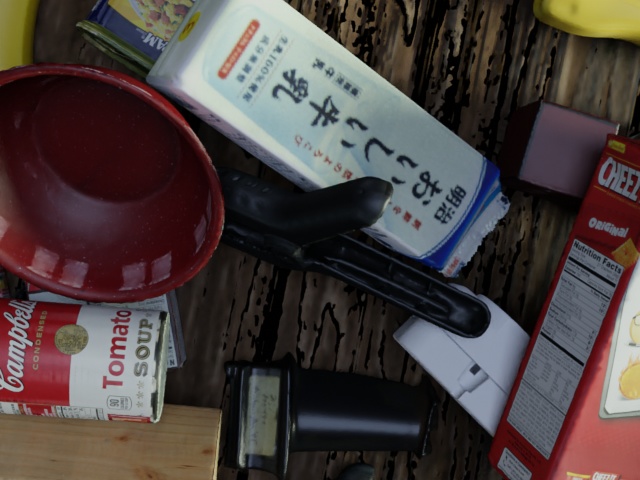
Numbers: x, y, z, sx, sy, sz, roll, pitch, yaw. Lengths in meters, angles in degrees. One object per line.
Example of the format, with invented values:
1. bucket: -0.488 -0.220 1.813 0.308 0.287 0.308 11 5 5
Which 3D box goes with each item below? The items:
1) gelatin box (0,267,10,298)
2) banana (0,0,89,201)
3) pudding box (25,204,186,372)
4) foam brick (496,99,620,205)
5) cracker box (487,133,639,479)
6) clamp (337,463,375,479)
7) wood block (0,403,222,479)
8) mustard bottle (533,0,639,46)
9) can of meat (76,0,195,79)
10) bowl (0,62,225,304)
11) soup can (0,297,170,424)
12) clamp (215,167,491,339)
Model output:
1. gelatin box: -0.240 0.053 0.676 0.089 0.030 0.073 -11 91 -3
2. banana: -0.186 -0.117 0.674 0.069 0.037 0.198 -7 90 -2
3. pudding box: -0.138 0.034 0.677 0.090 0.039 0.113 -9 94 -4
4. foam brick: 0.146 -0.054 0.673 0.053 0.078 0.051 17 91 -2
5. cracker box: 0.211 0.059 0.634 0.164 0.072 0.214 11 104 -26
6. clamp: 0.000 0.227 0.650 0.171 0.039 0.120 -31 80 -32
7. wood block: -0.167 0.151 0.638 0.206 0.090 0.091 5 116 -3
8. mustard bottle: 0.242 -0.156 0.686 0.191 0.058 0.096 20 91 -3
9. can of meat: -0.086 -0.138 0.670 0.102 0.057 0.084 32 86 -4
10. bowl: -0.129 -0.041 0.607 0.162 0.055 0.162 5 129 6
11. soup can: -0.142 0.071 0.624 0.102 0.068 0.068 5 90 -4
12. clamp: -0.004 0.001 0.638 0.164 0.210 0.036 43 67 -44
